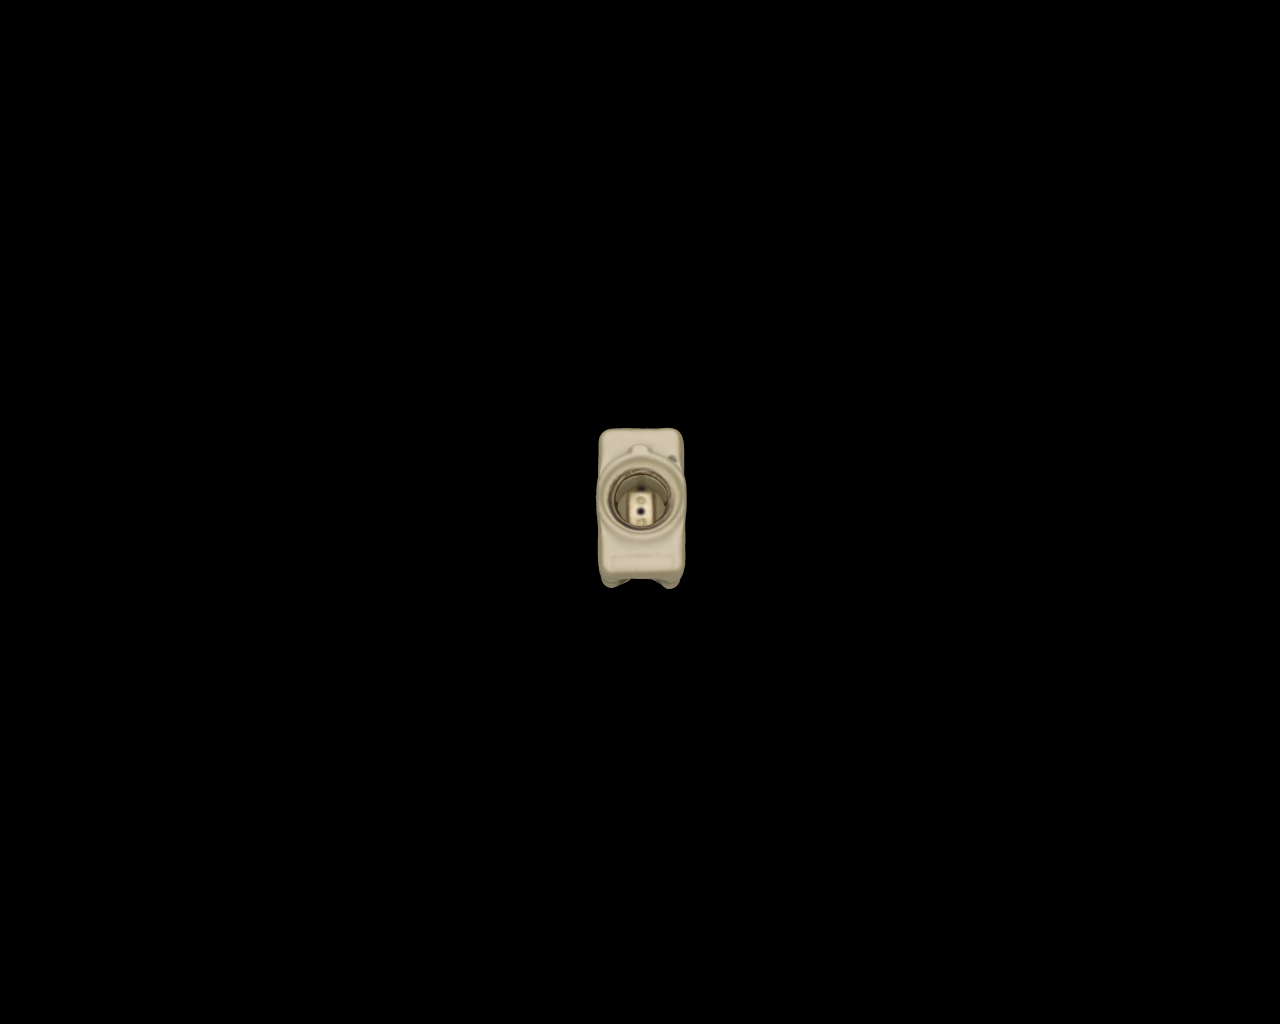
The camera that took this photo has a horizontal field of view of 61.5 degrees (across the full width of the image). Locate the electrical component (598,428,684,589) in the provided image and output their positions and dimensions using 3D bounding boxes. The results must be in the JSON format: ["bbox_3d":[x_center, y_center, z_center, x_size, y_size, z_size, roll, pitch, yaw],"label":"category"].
[{"bbox_3d":[0.001,-0.003,0.650,0.050,0.089,0.055,0,-15,0],"label":"electrical component"}]
